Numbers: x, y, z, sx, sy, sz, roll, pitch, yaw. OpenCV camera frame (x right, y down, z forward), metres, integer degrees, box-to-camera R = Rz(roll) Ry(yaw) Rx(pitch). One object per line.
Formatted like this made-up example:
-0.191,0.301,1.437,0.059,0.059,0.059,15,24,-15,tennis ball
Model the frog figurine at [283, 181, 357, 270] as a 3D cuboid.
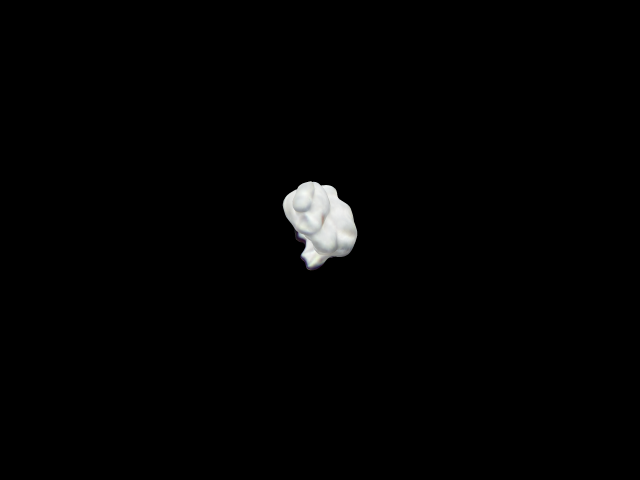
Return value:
0.003,-0.043,0.850,0.123,0.141,0.155,5,-42,4,frog figurine
